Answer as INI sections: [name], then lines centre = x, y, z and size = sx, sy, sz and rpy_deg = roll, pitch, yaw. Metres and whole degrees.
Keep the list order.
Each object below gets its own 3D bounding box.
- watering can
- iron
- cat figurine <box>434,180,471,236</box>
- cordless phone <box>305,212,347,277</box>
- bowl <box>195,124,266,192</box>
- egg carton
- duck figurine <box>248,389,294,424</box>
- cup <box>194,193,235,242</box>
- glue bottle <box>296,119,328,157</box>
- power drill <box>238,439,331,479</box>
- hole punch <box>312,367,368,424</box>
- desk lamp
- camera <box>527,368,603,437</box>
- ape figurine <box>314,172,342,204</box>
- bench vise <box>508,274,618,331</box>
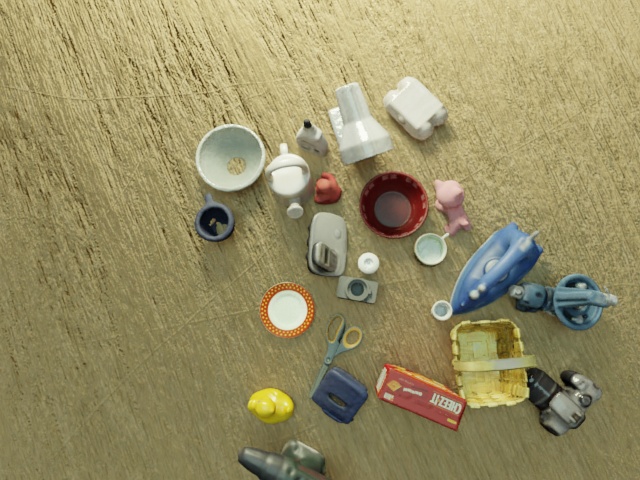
[watering can]
centre = -0.067, -0.138, 1.303
size = 0.101, 0.194, 0.173
rpy_deg = -33, 80, -2
[iron]
centre = 0.386, 0.074, 1.269
size = 0.118, 0.141, 0.258
rpy_deg = 43, 86, 9
[cat figurine]
centre = 0.307, -0.082, 1.311
size = 0.067, 0.118, 0.128
rpy_deg = -23, 80, 0
[cordless phone]
centre = 0.012, 0.005, 1.280
size = 0.094, 0.185, 0.147
rpy_deg = 0, 81, 4
[bowl]
centre = -0.210, -0.189, 1.381
size = 0.167, 0.075, 0.167
rpy_deg = -1, 81, 3
[egg carton]
centre = 0.229, -0.316, 1.379
size = 0.107, 0.069, 0.150
rpy_deg = -44, 81, -4
[duck figurine]
centre = -0.113, 0.374, 1.277
size = 0.104, 0.086, 0.077
rpy_deg = 10, 81, 5
[cup]
centre = -0.242, -0.046, 1.349
size = 0.091, 0.095, 0.118
rpy_deg = -16, 80, 1
[glue bottle]
centre = -0.022, -0.245, 1.329
size = 0.078, 0.173, 0.037
rpy_deg = 25, 83, 7
[power drill]
centre = -0.053, 0.482, 1.194
size = 0.229, 0.208, 0.076
rpy_deg = 25, 83, 7
[hole punch]
centre = 0.045, 0.348, 1.269
size = 0.108, 0.091, 0.101
rpy_deg = 33, 84, 8
[desk lamp]
centre = 0.083, -0.253, 1.304
size = 0.118, 0.213, 0.203
rpy_deg = -19, 80, 0
[camera]
centre = 0.512, 0.332, 1.240
size = 0.136, 0.101, 0.143
rpy_deg = 43, 86, 9
[ape figurine]
centre = 0.013, -0.122, 1.348
size = 0.076, 0.092, 0.078
rpy_deg = 36, 85, 9
[bench vise]
centre = 0.516, 0.136, 1.212
size = 0.207, 0.220, 0.121
rpy_deg = -8, 80, 2
